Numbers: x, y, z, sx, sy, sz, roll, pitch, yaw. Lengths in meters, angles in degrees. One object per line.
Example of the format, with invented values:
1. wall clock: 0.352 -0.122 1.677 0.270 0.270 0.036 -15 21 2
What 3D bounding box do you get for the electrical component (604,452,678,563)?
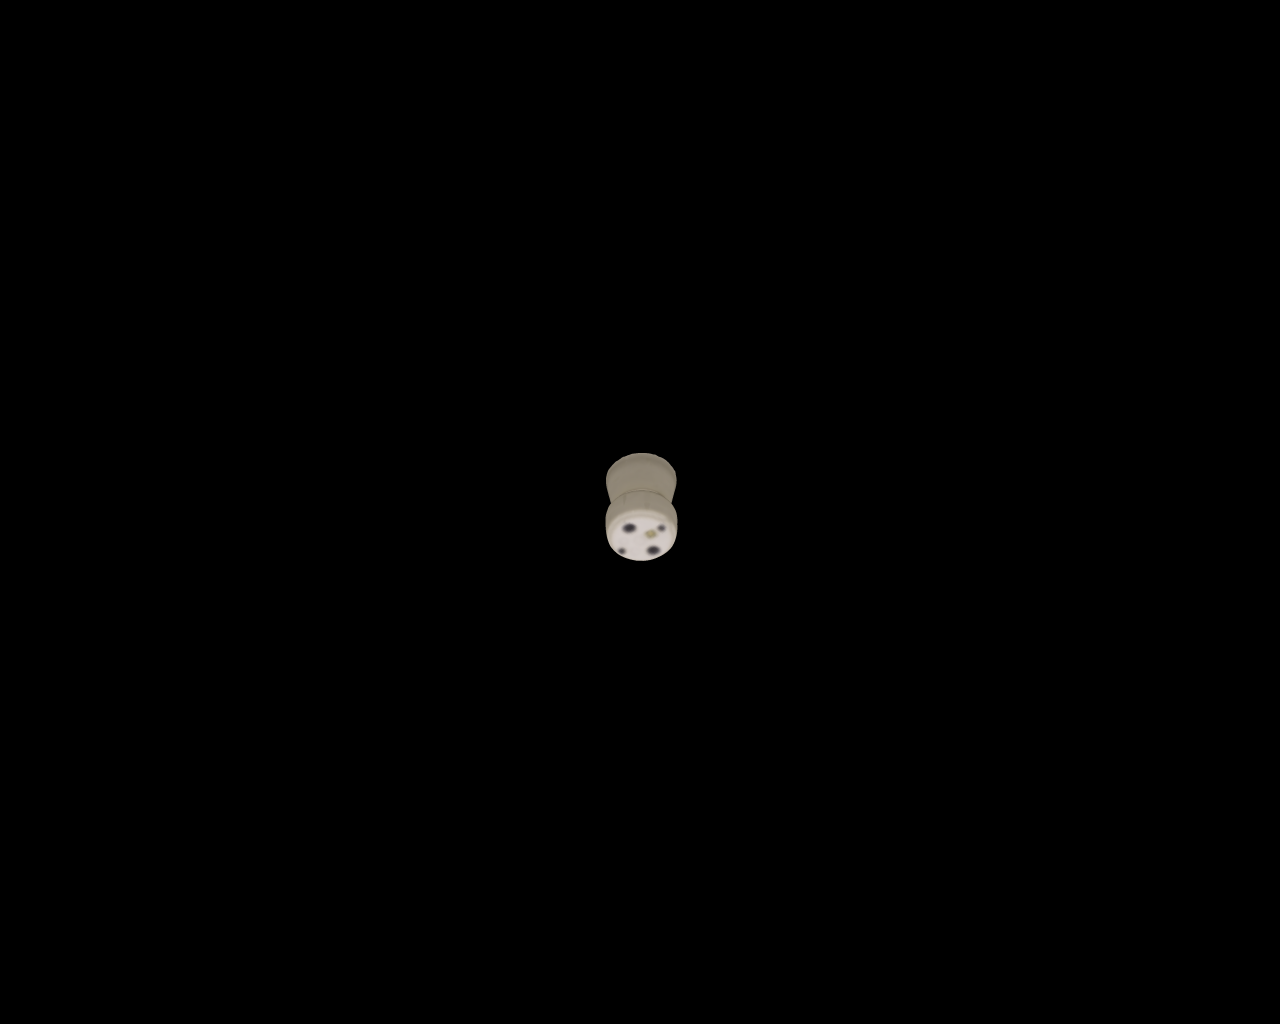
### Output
1. electrical component: 0.001 -0.003 0.650 0.045 0.044 0.055 0 43 0
